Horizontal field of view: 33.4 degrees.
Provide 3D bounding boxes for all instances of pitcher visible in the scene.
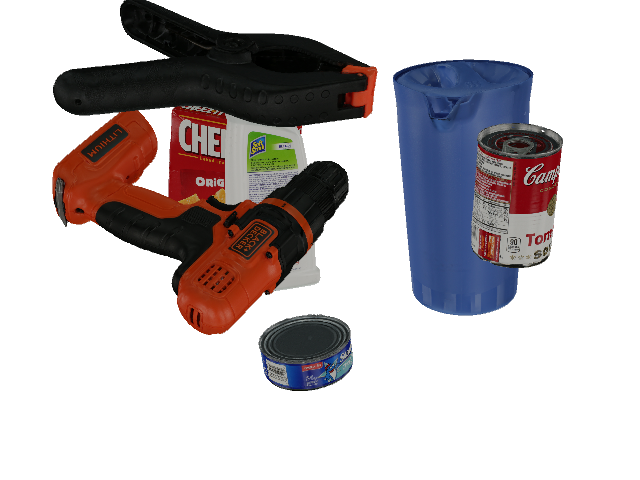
[{"bbox_3d":[0.147,-0.057,1.073,0.149,0.243,0.145,-13,24,-21],"label":"pitcher"}]

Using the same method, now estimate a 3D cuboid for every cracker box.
[{"bbox_3d":[-0.118,-0.070,1.430,0.164,0.214,0.072,12,26,13],"label":"cracker box"}]

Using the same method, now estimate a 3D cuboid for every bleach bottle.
[{"bbox_3d":[-0.052,-0.074,1.145,0.102,0.251,0.068,-7,17,-25],"label":"bleach bottle"}]

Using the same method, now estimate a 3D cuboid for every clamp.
[{"bbox_3d":[-0.058,-0.090,0.591,0.171,0.039,0.120,13,42,15],"label":"clamp"}]

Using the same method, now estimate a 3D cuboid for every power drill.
[{"bbox_3d":[-0.093,-0.032,0.812,0.188,0.057,0.184,28,50,19],"label":"power drill"}]

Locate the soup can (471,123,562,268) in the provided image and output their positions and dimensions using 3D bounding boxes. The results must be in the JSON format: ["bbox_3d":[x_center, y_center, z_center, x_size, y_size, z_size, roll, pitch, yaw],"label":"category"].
[{"bbox_3d":[0.160,-0.037,0.876,0.068,0.102,0.068,0,27,0],"label":"soup can"}]

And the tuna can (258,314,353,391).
[{"bbox_3d":[-0.013,0.104,0.990,0.086,0.034,0.086,-7,24,3],"label":"tuna can"}]
